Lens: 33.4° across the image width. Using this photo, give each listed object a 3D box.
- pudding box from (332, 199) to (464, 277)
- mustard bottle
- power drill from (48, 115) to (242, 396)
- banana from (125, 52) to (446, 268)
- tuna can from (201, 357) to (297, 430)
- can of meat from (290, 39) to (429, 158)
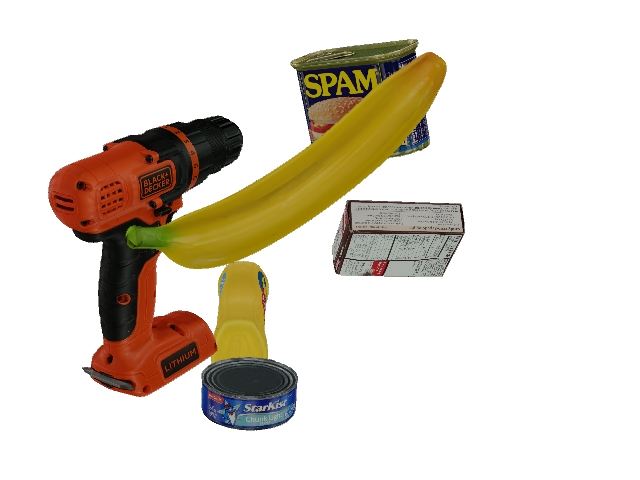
[{"bbox_3d":[0.073,-0.001,1.023,0.113,0.039,0.090,0,-30,-9],"label":"pudding box"},{"bbox_3d":[-0.085,0.078,1.158,0.058,0.096,0.191,-1,28,-2],"label":"mustard bottle"},{"bbox_3d":[-0.120,0.008,0.803,0.057,0.188,0.184,13,26,34],"label":"power drill"},{"bbox_3d":[-0.011,-0.035,0.599,0.198,0.037,0.069,-32,-15,-2],"label":"banana"},{"bbox_3d":[-0.063,0.136,0.948,0.086,0.034,0.086,3,17,-1],"label":"tuna can"},{"bbox_3d":[0.034,-0.110,0.854,0.102,0.084,0.057,0,21,33],"label":"can of meat"}]
